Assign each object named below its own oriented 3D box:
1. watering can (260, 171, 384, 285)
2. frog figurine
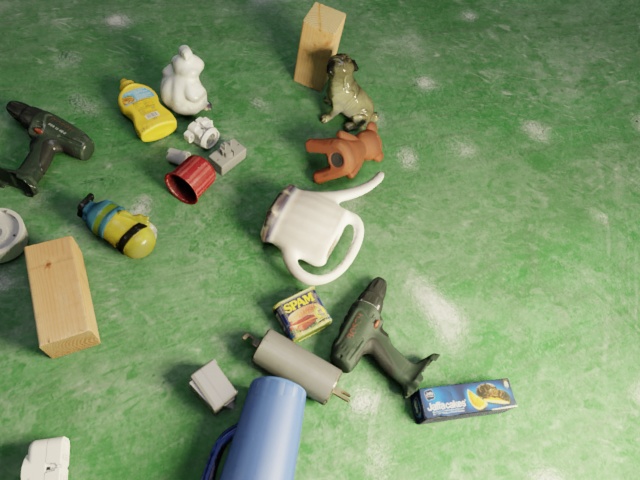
[{"bbox_3d":[0.004,-0.060,1.186,0.225,0.102,0.355,25,60,5],"label":"watering can"},{"bbox_3d":[-0.338,-0.394,1.283,0.124,0.156,0.139,-31,71,-23],"label":"frog figurine"}]
